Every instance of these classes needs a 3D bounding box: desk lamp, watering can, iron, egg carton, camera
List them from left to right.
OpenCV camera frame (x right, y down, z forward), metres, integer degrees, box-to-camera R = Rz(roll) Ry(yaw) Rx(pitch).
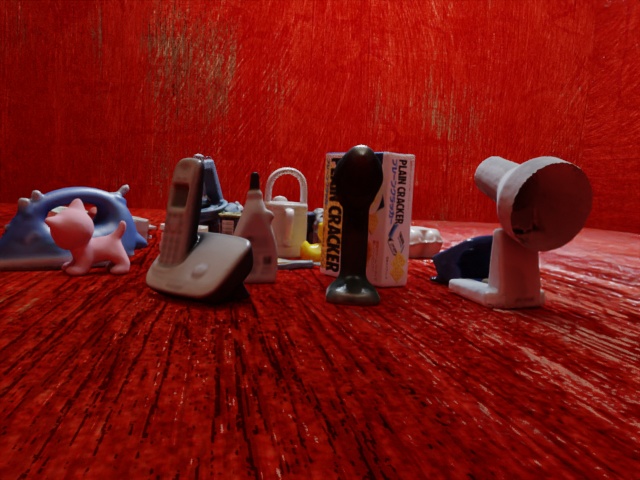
[{"bbox_3d":[-0.429,-0.027,0.976,0.118,0.141,0.259,7,7,37],"label":"iron"},{"bbox_3d":[-0.081,-0.063,1.269,0.101,0.194,0.172,-1,6,-34],"label":"watering can"},{"bbox_3d":[0.045,-0.030,1.497,0.137,0.101,0.143,1,6,-20],"label":"camera"},{"bbox_3d":[0.227,0.003,1.402,0.107,0.069,0.150,1,6,-20],"label":"egg carton"},{"bbox_3d":[0.271,-0.013,0.809,0.118,0.213,0.203,1,6,-15],"label":"desk lamp"}]

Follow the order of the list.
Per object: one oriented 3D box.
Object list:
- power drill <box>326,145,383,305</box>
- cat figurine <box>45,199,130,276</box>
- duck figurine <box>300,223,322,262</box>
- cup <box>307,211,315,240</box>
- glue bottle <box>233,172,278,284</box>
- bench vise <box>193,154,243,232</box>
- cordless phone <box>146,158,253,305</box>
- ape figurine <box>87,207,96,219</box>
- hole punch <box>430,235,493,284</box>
[{"bbox_3d":[0.051,-0.020,0.796,0.075,0.208,0.229,3,5,0],"label":"power drill"},{"bbox_3d":[-0.367,-0.005,0.903,0.128,0.118,0.067,-1,6,-34],"label":"cat figurine"},{"bbox_3d":[0.011,0.004,1.183,0.105,0.086,0.077,1,6,-19],"label":"duck figurine"},{"bbox_3d":[-0.061,-0.024,1.407,0.091,0.095,0.118,3,5,-2],"label":"cup"},{"bbox_3d":[-0.103,-0.019,0.895,0.078,0.173,0.037,0,6,-24],"label":"glue bottle"},{"bbox_3d":[-0.276,-0.100,1.430,0.121,0.220,0.208,4,5,13],"label":"bench vise"},{"bbox_3d":[-0.154,-0.014,0.744,0.147,0.185,0.094,7,7,35],"label":"cordless phone"},{"bbox_3d":[-0.457,-0.020,1.160,0.078,0.092,0.076,1,6,-20],"label":"ape figurine"},{"bbox_3d":[0.251,0.033,0.973,0.109,0.091,0.100,-1,6,-35],"label":"hole punch"}]
